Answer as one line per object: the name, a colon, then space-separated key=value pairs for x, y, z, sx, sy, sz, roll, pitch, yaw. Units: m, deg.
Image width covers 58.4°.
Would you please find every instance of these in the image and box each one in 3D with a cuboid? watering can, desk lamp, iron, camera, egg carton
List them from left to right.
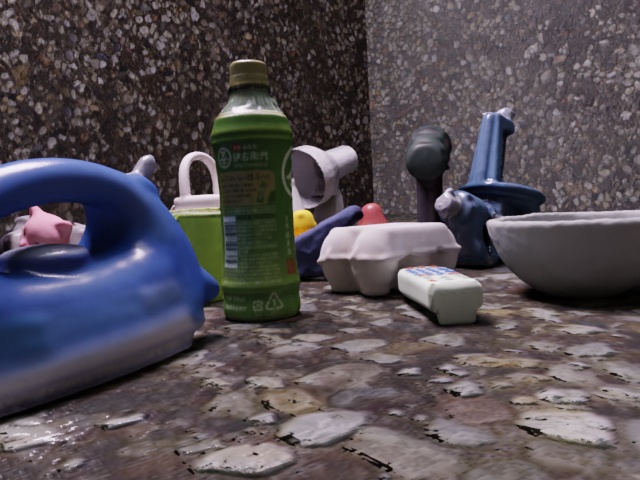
iron: x=-0.170 y=0.014 z=0.344 sx=0.118 sy=0.141 sz=0.259 roll=-1 pitch=4 yaw=22
camera: x=-0.467 y=0.008 z=0.957 sx=0.136 sy=0.101 sz=0.144 roll=0 pitch=5 yaw=39
watering can: x=-0.195 y=-0.056 z=0.994 sx=0.172 sy=0.194 sz=0.101 roll=-2 pitch=4 yaw=13
desk lamp: x=0.019 y=-0.089 z=1.179 sx=0.117 sy=0.213 sz=0.204 roll=0 pitch=5 yaw=40
egg carton: x=0.077 y=0.018 z=0.631 sx=0.151 sy=0.069 sz=0.107 roll=-6 pitch=5 yaw=-40

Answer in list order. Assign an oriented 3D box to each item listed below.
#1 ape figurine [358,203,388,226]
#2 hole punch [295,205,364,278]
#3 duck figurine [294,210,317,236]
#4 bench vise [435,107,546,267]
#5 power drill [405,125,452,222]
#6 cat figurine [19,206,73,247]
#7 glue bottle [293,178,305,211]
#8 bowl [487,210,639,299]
ape figurine: x=0.078 y=-0.007 z=0.826 sx=0.078 sy=0.092 sz=0.076 roll=-3 pitch=4 yaw=-1
hole punch: x=0.007 y=0.003 z=0.743 sx=0.101 sy=0.091 sz=0.109 roll=-2 pitch=4 yaw=14
duck figurine: x=-0.029 y=-0.006 z=0.930 sx=0.077 sy=0.086 sz=0.104 roll=-3 pitch=4 yaw=1
bench vise: x=0.240 y=-0.077 z=0.789 sx=0.121 sy=0.220 sz=0.208 roll=-1 pitch=5 yaw=29
power drill: x=0.166 y=-0.073 z=0.868 sx=0.075 sy=0.208 sz=0.230 roll=-2 pitch=4 yaw=12
cat figurine: x=-0.398 y=0.005 z=0.815 sx=0.067 sy=0.118 sz=0.127 roll=-7 pitch=6 yaw=-43
glue bottle: x=-0.058 y=-0.060 z=1.099 sx=0.077 sy=0.173 sz=0.037 roll=1 pitch=6 yaw=44
bowl: x=0.241 y=0.013 z=0.532 sx=0.167 sy=0.075 sz=0.167 roll=-3 pitch=4 yaw=0
